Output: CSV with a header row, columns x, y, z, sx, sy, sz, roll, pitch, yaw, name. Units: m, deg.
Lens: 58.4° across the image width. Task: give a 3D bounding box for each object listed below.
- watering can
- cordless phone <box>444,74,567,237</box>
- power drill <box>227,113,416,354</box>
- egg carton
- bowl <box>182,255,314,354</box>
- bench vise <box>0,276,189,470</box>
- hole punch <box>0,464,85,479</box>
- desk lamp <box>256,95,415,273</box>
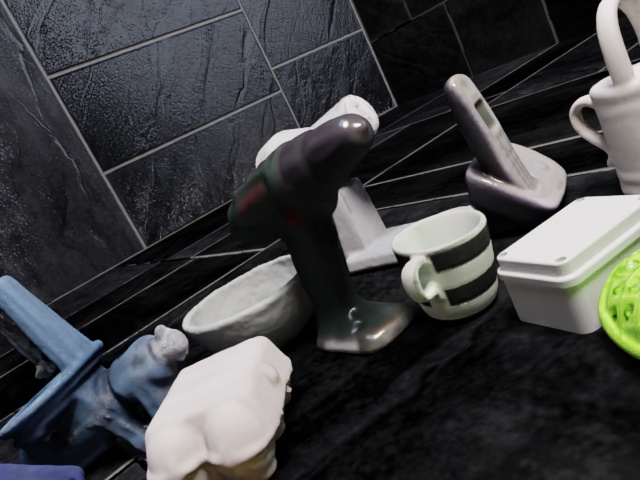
x,y,z,sx,sy,sz,roll,pitch,yaw,name
0.321,-0.147,0.546,0.172,0.194,0.101,-17,16,35,watering can
0.206,-0.113,0.656,0.094,0.185,0.148,-18,15,32,cordless phone
0.005,0.002,0.546,0.076,0.208,0.228,-36,16,-36,power drill
-0.075,0.142,0.467,0.107,0.069,0.150,-25,13,8,egg carton
-0.067,0.086,0.658,0.167,0.075,0.167,-25,13,6,bowl
-0.234,0.112,0.556,0.207,0.220,0.121,-28,13,-6,bench vise
-0.234,0.217,0.435,0.101,0.091,0.108,-25,13,8,hole punch
0.037,-0.071,0.761,0.202,0.214,0.118,-15,17,41,desk lamp
